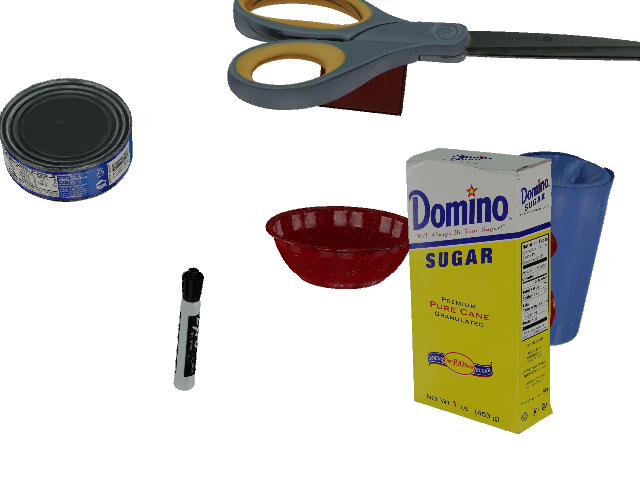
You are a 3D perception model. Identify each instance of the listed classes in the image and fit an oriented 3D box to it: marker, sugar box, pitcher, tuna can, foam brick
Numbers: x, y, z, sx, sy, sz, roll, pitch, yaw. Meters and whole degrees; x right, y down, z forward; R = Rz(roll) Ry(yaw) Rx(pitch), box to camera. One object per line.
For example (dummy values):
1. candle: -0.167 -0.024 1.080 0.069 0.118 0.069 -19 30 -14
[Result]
1. marker: -0.117 0.079 0.946 0.020 0.121 0.020 7 27 -4
2. sugar box: 0.105 0.031 0.709 0.094 0.176 0.048 10 22 44
3. pitcher: 0.294 0.014 1.404 0.149 0.243 0.145 5 24 5
4. tuna can: -0.167 -0.067 0.708 0.086 0.086 0.034 0 -40 -7
5. foam brick: 0.039 -0.147 0.976 0.078 0.051 0.053 7 18 5

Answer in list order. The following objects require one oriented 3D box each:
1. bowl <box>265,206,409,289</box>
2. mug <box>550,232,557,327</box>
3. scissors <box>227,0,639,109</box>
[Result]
1. bowl: 0.023 0.010 1.112 0.162 0.055 0.162 1 17 -1
2. mug: 0.162 0.039 0.921 0.093 0.081 0.117 -19 35 -25
3. scissors: 0.045 -0.081 0.490 0.202 0.016 0.096 15 50 18
